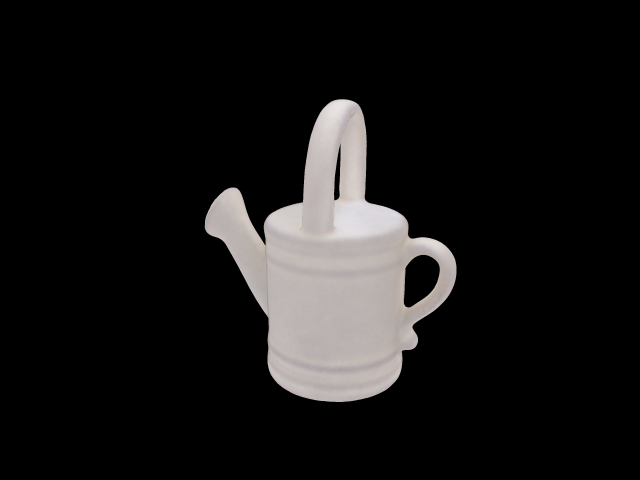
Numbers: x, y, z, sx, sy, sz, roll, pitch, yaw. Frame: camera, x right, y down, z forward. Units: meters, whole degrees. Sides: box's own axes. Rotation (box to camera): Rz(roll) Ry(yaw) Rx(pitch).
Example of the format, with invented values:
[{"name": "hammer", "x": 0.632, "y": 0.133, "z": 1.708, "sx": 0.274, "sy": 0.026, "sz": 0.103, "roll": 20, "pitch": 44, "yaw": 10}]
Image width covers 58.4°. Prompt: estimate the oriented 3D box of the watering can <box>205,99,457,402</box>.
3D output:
[{"name": "watering can", "x": 0.003, "y": 0.002, "z": 0.398, "sx": 0.173, "sy": 0.194, "sz": 0.101, "roll": -1, "pitch": 18, "yaw": -1}]
